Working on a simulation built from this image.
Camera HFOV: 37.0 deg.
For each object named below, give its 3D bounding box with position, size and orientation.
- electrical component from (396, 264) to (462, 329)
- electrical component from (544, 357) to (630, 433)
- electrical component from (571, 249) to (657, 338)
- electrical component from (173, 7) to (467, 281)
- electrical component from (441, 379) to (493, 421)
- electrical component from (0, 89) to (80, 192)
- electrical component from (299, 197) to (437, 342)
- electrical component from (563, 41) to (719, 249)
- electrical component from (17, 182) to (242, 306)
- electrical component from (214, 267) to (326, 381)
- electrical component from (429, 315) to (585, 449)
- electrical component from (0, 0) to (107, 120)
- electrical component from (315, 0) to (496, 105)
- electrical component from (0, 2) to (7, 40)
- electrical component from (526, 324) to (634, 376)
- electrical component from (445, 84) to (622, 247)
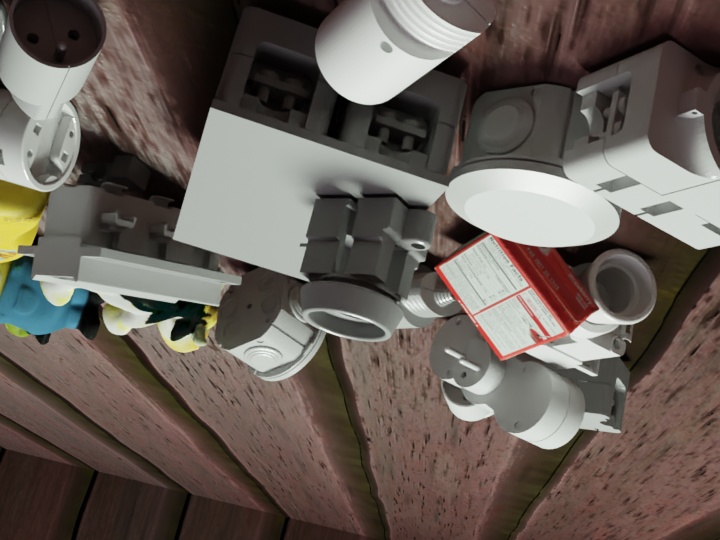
[{"bbox_3d":[0.034,0.018,0.731,0.081,0.043,0.043,-6,153,45],"label":"electrical component"},{"bbox_3d":[0.154,0.085,0.816,0.089,0.055,0.050,3,158,29],"label":"electrical component"},{"bbox_3d":[0.143,0.015,0.643,0.045,0.045,0.055,19,161,-13],"label":"electrical component"},{"bbox_3d":[-0.028,-0.054,0.544,0.105,0.060,0.186,18,161,-10],"label":"electrical component"},{"bbox_3d":[0.097,0.109,0.946,0.043,0.043,0.081,9,161,15],"label":"electrical component"},{"bbox_3d":[-0.196,-0.076,0.616,0.047,0.055,0.055,12,161,17],"label":"electrical component"},{"bbox_3d":[0.000,0.000,0.493,0.066,0.055,0.048,1,158,33],"label":"electrical component"},{"bbox_3d":[0.140,-0.050,0.449,0.089,0.050,0.056,24,159,-27],"label":"electrical component"},{"bbox_3d":[-0.145,-0.016,0.697,0.079,0.063,0.121,2,173,36],"label":"electrical component"},{"bbox_3d":[-0.067,0.039,0.811,0.080,0.080,0.051,-4,148,43],"label":"electrical component"},{"bbox_3d":[0.091,0.072,0.768,0.074,0.052,0.138,28,-175,-34],"label":"electrical component"},{"bbox_3d":[-0.153,-0.103,0.522,0.043,0.043,0.081,21,160,-19],"label":"electrical component"},{"bbox_3d":[0.019,-0.097,0.413,0.043,0.043,0.081,22,160,-21],"label":"electrical component"},{"bbox_3d":[-0.211,-0.112,0.524,0.059,0.053,0.095,15,161,-3],"label":"electrical component"},{"bbox_3d":[0.140,0.036,0.708,0.081,0.042,0.064,25,157,-30],"label":"electrical component"},{"bbox_3d":[0.083,-0.046,0.501,0.080,0.051,0.080,13,161,4],"label":"electrical component"}]
